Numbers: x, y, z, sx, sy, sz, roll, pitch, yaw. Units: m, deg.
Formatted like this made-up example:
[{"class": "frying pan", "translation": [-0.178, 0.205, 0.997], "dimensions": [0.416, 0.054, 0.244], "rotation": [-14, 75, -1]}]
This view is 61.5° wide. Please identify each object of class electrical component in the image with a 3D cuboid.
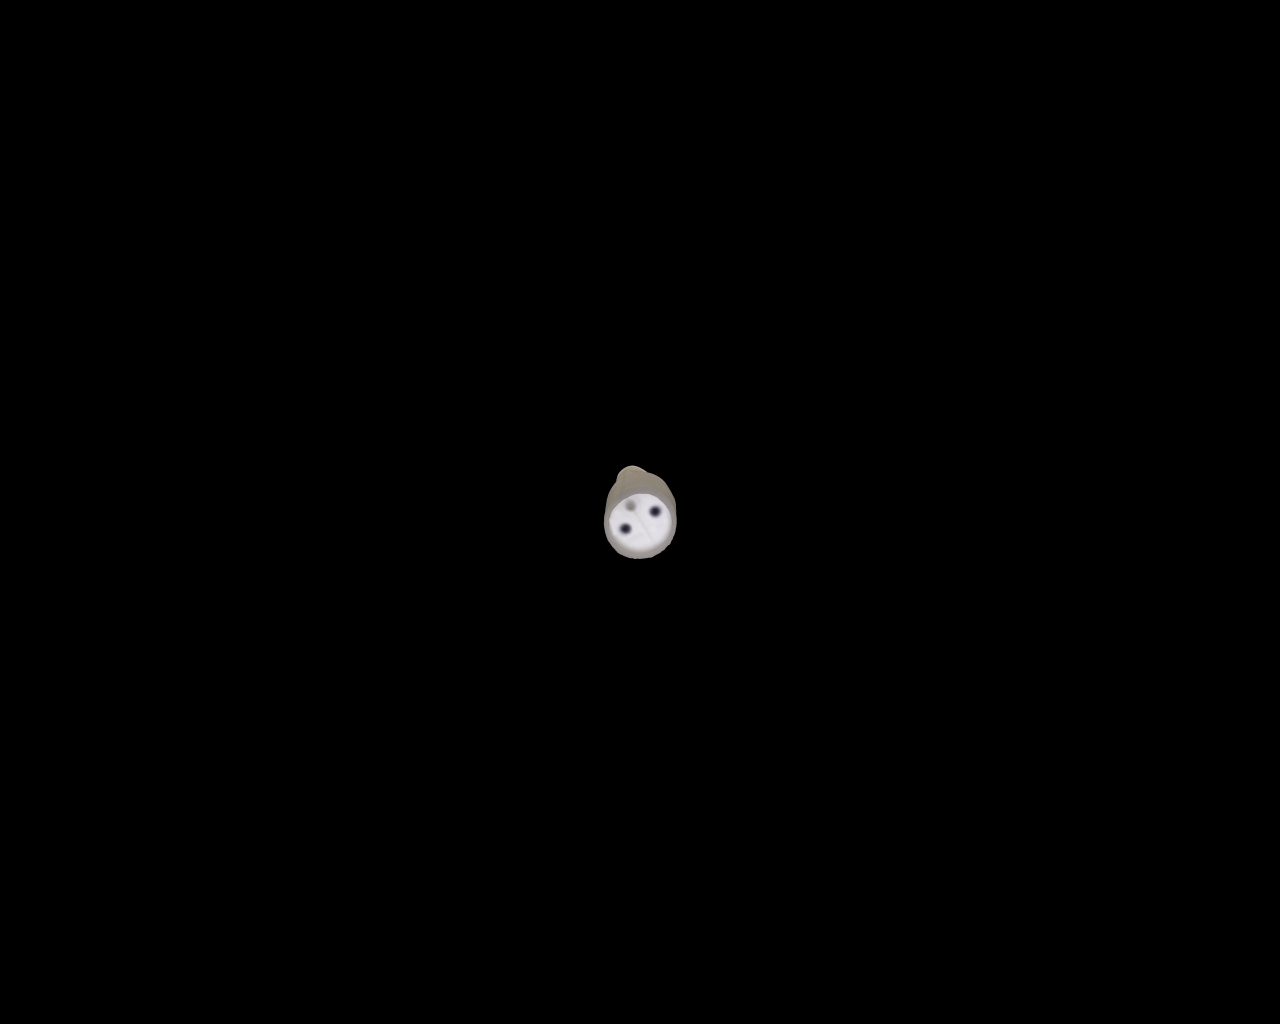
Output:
[{"class": "electrical component", "translation": [0.001, -0.003, 0.650], "dimensions": [0.043, 0.043, 0.081], "rotation": [0, 16, 0]}]
